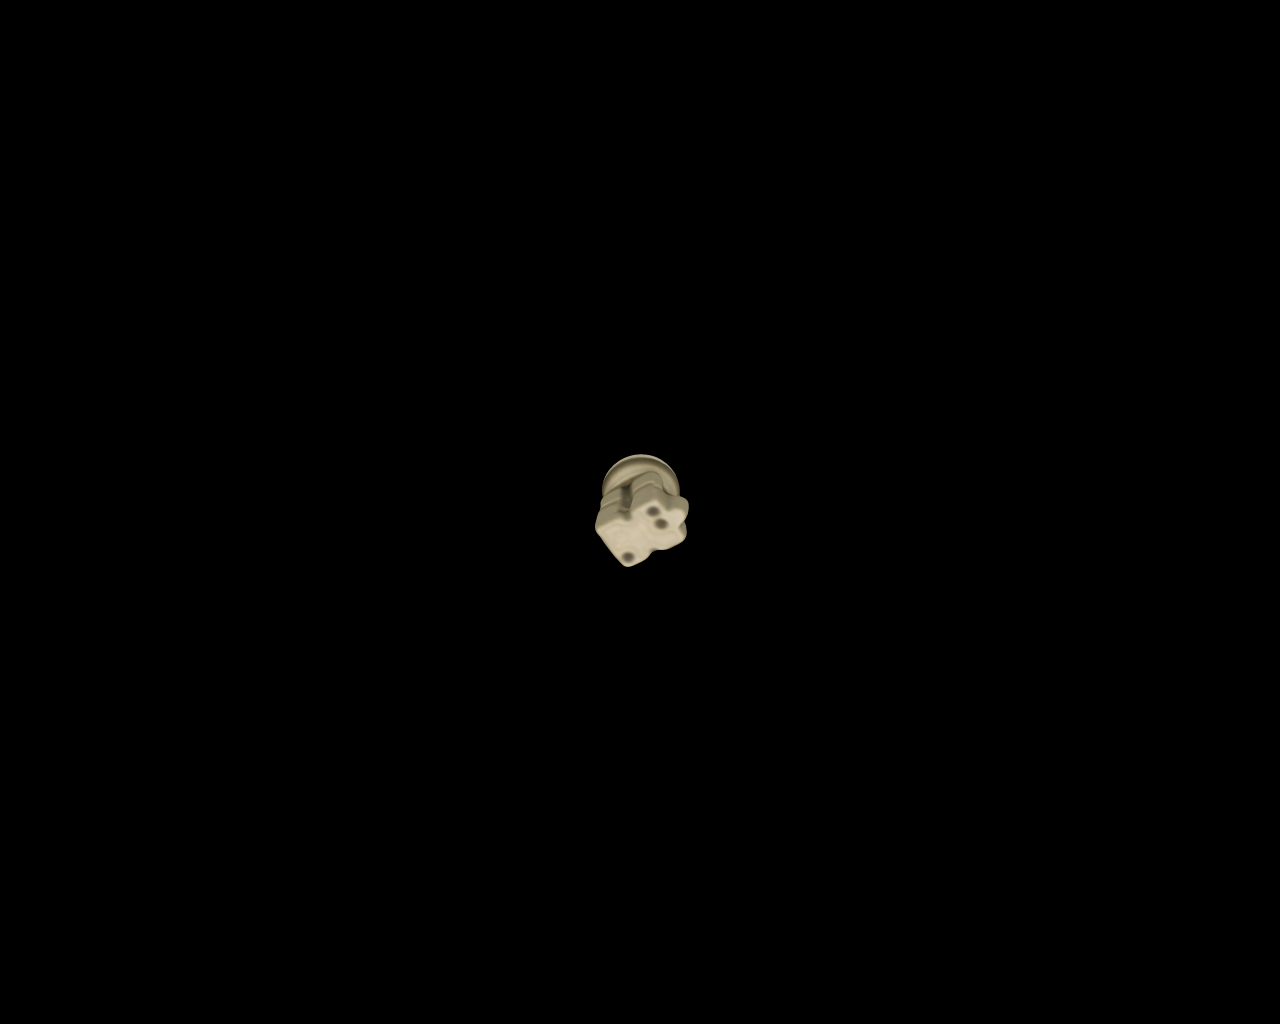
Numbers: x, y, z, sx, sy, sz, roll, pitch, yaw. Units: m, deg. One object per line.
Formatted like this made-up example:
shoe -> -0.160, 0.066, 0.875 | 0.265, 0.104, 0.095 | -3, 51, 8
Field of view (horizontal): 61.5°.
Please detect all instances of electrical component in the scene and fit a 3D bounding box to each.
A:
electrical component -> 0.001, -0.003, 0.650 | 0.066, 0.048, 0.055 | -26, 30, 17
